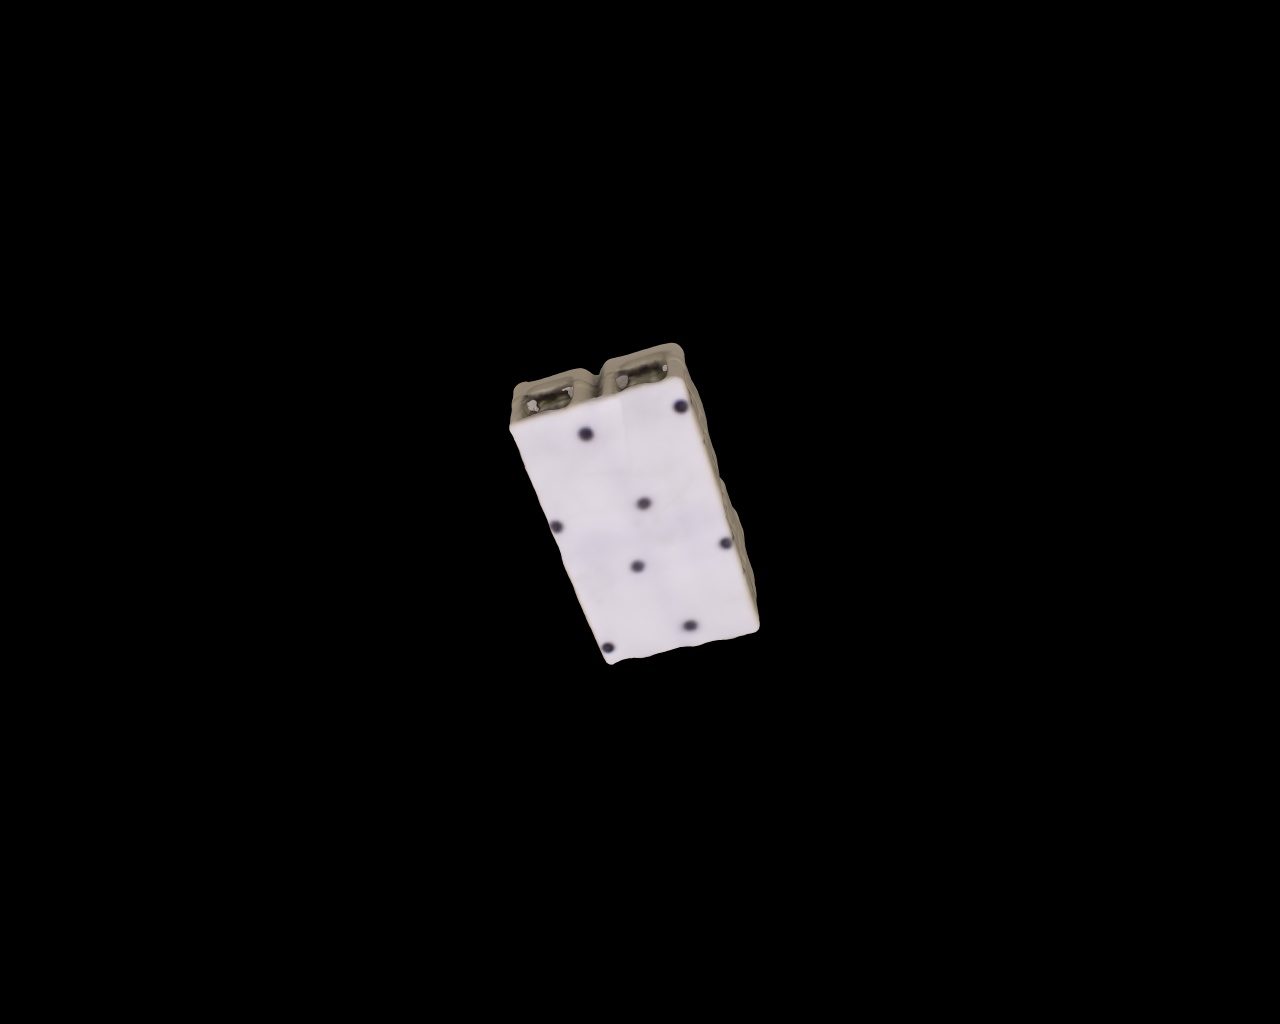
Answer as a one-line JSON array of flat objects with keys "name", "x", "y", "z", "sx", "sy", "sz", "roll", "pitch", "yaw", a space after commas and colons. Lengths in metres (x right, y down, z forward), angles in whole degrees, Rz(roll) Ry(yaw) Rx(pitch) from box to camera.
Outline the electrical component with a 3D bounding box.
[{"name": "electrical component", "x": 0.001, "y": -0.003, "z": 0.650, "sx": 0.105, "sy": 0.186, "sz": 0.060, "roll": -15, "pitch": 32, "yaw": 9}]
